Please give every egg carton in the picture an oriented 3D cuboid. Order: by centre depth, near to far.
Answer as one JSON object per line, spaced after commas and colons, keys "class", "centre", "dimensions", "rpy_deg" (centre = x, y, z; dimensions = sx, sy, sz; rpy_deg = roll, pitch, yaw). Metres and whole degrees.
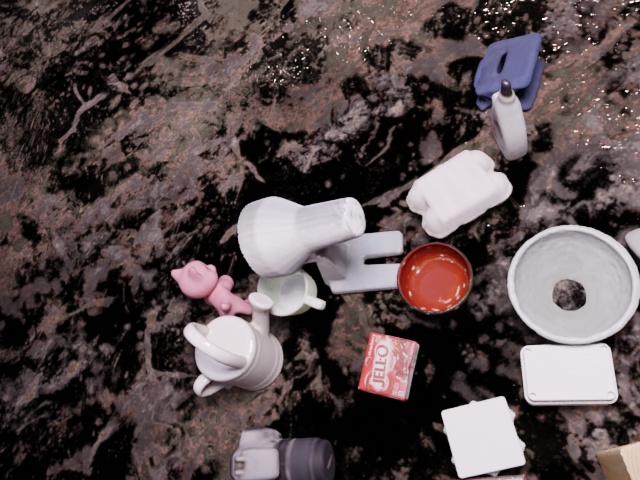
{"class": "egg carton", "centre": [0.217, -0.073, 0.903], "dimensions": [0.150, 0.069, 0.107], "rpy_deg": [-33, 63, 5]}

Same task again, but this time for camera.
{"class": "camera", "centre": [-0.052, 0.339, 0.820], "dimensions": [0.136, 0.101, 0.143], "rpy_deg": [-10, 67, 16]}

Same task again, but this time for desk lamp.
{"class": "desk lamp", "centre": [0.008, 0.003, 0.866], "dimensions": [0.202, 0.214, 0.118], "rpy_deg": [-7, 68, 17]}

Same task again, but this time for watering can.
{"class": "watering can", "centre": [-0.134, 0.159, 0.866], "dimensions": [0.100, 0.194, 0.173], "rpy_deg": [11, 74, 23]}

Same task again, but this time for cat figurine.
{"class": "cat figurine", "centre": [-0.184, 0.083, 0.956], "dimensions": [0.127, 0.118, 0.067], "rpy_deg": [40, 87, 28]}

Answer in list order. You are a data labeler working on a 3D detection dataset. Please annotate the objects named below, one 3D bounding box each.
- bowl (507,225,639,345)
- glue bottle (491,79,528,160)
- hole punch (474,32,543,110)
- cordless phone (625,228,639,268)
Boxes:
{"class": "bowl", "centre": [0.349, 0.069, 0.798], "dimensions": [0.167, 0.075, 0.167], "rpy_deg": [-7, 68, 17]}
{"class": "glue bottle", "centre": [0.283, -0.191, 0.867], "dimensions": [0.037, 0.173, 0.078], "rpy_deg": [-24, 64, 10]}
{"class": "hole punch", "centre": [0.307, -0.277, 0.939], "dimensions": [0.100, 0.091, 0.109], "rpy_deg": [12, 74, 23]}
{"class": "cordless phone", "centre": [0.479, -0.015, 0.723], "dimensions": [0.147, 0.185, 0.094], "rpy_deg": [-19, 65, 12]}
